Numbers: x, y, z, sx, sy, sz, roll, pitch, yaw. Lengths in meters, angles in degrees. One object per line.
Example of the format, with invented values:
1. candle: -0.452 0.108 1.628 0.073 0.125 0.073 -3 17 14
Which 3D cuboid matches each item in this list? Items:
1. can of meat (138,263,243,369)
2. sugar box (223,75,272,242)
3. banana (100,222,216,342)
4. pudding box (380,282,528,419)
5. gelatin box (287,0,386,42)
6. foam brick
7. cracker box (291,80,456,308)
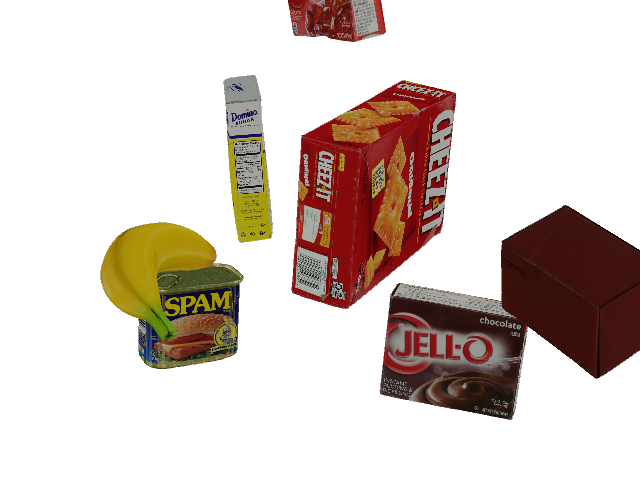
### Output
1. can of meat: -0.129 0.074 1.049 0.101 0.084 0.058 -6 20 -27
2. sugar box: -0.086 -0.096 1.255 0.048 0.176 0.093 -8 26 -4
3. banana: -0.118 0.019 0.765 0.037 0.069 0.197 -37 10 13
4. pudding box: 0.109 0.089 0.869 0.113 0.090 0.039 9 22 11
5. gelatin box: 0.005 -0.180 0.746 0.030 0.073 0.089 -21 23 -25
6. foam brick: 0.144 0.026 0.590 0.051 0.053 0.078 -26 41 -22
7. cracker box: 0.057 -0.050 1.050 0.072 0.164 0.213 17 29 26
